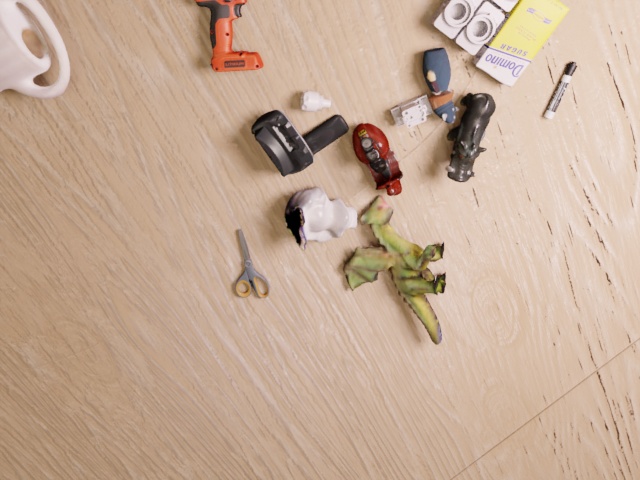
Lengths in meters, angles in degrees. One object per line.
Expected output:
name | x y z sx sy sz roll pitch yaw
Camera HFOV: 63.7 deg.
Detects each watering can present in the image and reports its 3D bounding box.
watering can | -0.645 -0.427 1.008 0.223 0.106 0.342 -21 115 12

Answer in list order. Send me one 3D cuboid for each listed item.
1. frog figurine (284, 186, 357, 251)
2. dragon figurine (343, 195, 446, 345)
frog figurine | 0.004 -0.060 1.190 0.161 0.123 0.135 -21 111 -28
dragon figurine | 0.179 0.087 1.261 0.243 0.124 0.403 4 116 20
